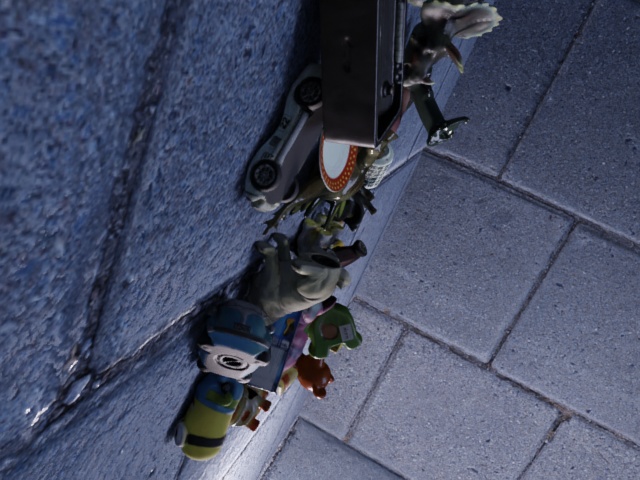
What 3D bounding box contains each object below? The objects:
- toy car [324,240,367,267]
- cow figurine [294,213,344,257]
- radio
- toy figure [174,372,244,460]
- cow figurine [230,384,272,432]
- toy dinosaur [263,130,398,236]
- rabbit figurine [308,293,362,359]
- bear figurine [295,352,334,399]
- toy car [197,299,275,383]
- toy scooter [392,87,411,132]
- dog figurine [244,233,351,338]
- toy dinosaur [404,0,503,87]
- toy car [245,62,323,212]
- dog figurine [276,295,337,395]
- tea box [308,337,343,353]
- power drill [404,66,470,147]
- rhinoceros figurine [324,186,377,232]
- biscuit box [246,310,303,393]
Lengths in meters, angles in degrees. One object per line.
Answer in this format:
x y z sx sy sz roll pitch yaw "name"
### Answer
0.022 0.039 1.073 0.089 0.053 0.202 -31 170 29 "toy car"
0.000 -0.003 1.150 0.098 0.068 0.167 -60 168 20 "cow figurine"
0.055 -0.238 0.639 0.131 0.073 0.229 -51 147 -51 "radio"
-0.183 0.290 0.926 0.180 0.089 0.082 -60 164 -4 "toy figure"
-0.165 0.315 1.057 0.085 0.127 0.195 -61 -176 -7 "cow figurine"
0.032 -0.116 0.941 0.198 0.105 0.471 -63 166 22 "toy dinosaur"
0.004 0.169 1.219 0.121 0.159 0.170 -24 -167 -4 "rabbit figurine"
-0.047 0.262 1.232 0.120 0.196 0.131 -33 147 -65 "bear figurine"
-0.127 0.147 0.823 0.161 0.109 0.103 117 -11 -54 "toy car"
0.149 -0.285 1.162 0.135 0.075 0.184 -68 172 28 "toy scooter"
-0.053 0.105 0.901 0.121 0.173 0.190 -16 126 -61 "dog figurine"
0.225 -0.425 0.853 0.405 0.192 0.131 -57 170 -22 "toy dinosaur"
-0.035 -0.128 0.690 0.201 0.056 0.073 -61 159 1 "toy car"
-0.059 0.189 1.103 0.219 0.109 0.191 -48 152 -21 "dog figurine"
-0.009 0.209 1.357 0.068 0.170 0.098 -64 171 4 "tea box"
0.239 -0.322 1.176 0.086 0.207 0.232 -27 169 -27 "power drill"
0.062 -0.083 1.156 0.073 0.112 0.190 -36 -166 20 "rhinoceros figurine"
-0.079 0.170 0.984 0.063 0.059 0.202 142 -32 -75 "biscuit box"
